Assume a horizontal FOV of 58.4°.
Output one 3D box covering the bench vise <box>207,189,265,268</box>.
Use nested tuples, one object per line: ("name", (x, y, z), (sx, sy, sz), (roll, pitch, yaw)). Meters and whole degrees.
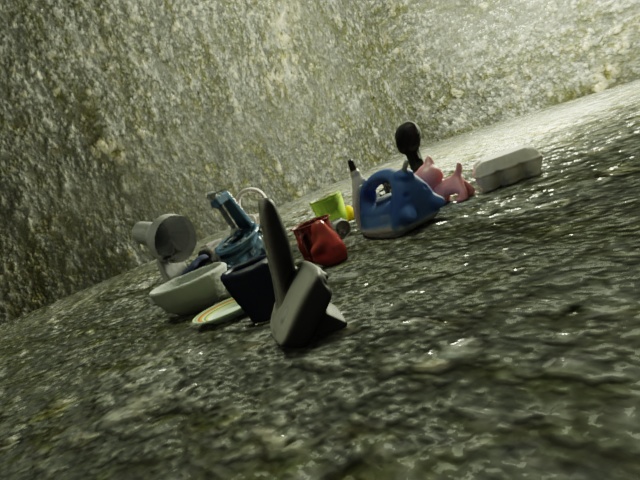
("bench vise", (-0.190, -0.027, 1.388), (0.121, 0.220, 0.208), (-17, 9, 24))

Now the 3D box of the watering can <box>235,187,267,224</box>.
("watering can", (-0.167, -0.050, 1.568), (0.101, 0.194, 0.172), (-23, 9, -12))

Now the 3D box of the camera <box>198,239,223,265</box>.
("camera", (-0.240, 0.041, 1.489), (0.142, 0.101, 0.137), (-16, 10, 30))

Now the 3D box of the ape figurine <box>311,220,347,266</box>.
("ape figurine", (0.010, 0.004, 1.131), (0.078, 0.092, 0.076), (-26, 9, -28))

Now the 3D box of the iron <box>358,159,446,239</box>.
("iron", (0.139, -0.086, 1.217), (0.119, 0.141, 0.257), (-26, 9, -28))

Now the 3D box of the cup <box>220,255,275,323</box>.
("cup", (-0.092, 0.076, 0.910), (0.091, 0.095, 0.118), (-15, 10, 34))

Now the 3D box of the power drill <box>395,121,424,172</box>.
("power drill", (0.252, -0.209, 1.495), (0.075, 0.208, 0.229), (-20, 8, 5))

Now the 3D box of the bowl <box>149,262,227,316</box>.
("bowl", (-0.260, 0.110, 1.182), (0.167, 0.075, 0.167), (-21, 8, 3))

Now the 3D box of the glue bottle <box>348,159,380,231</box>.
("glue bottle", (0.102, -0.109, 1.350), (0.078, 0.173, 0.037), (-22, 9, -6))

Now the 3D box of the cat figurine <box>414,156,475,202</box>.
("cat figurine", (0.272, -0.138, 1.305), (0.127, 0.118, 0.067), (-15, 11, 37))

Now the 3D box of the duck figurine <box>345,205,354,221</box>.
("duck figurine", (0.053, -0.093, 1.675), (0.078, 0.086, 0.104), (-27, 10, -35))

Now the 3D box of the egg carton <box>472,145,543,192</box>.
("egg carton", (0.414, -0.161, 1.271), (0.150, 0.069, 0.107), (-19, 9, 13))

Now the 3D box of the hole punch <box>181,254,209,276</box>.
("hole punch", (-0.301, 0.093, 1.335), (0.101, 0.091, 0.109), (-19, 9, 11))

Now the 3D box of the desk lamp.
("desk lamp", (-0.385, 0.045, 1.430), (0.202, 0.213, 0.118), (-12, 12, 47))

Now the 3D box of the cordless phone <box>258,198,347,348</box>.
("cordless phone", (-0.045, 0.036, 0.733), (0.094, 0.185, 0.147), (-23, 9, -12))
